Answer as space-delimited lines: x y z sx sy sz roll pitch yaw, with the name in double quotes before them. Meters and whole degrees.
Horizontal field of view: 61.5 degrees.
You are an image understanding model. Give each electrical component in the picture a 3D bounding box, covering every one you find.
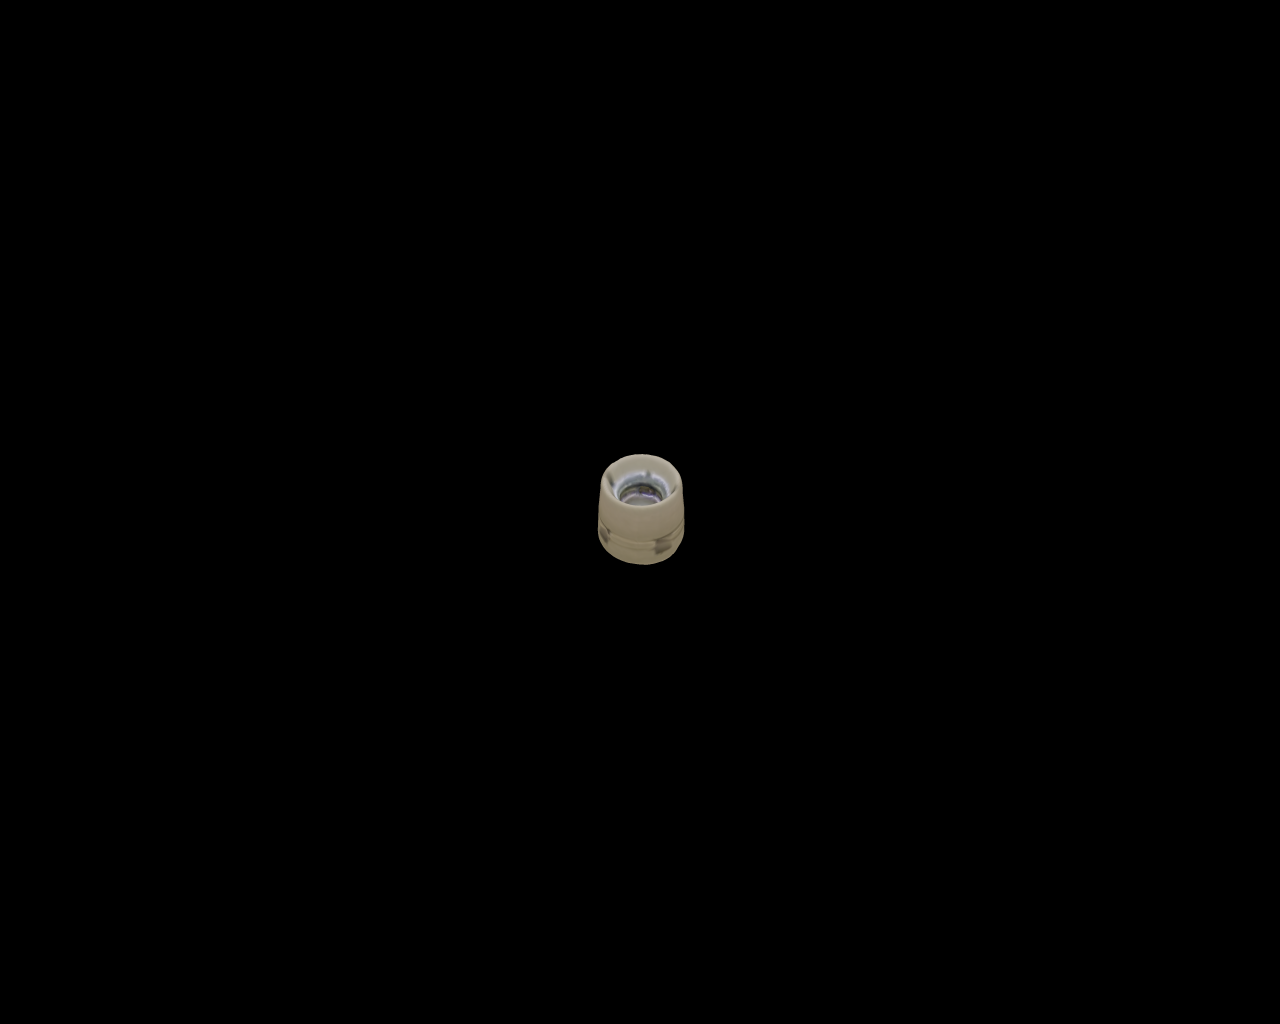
"electrical component" 0.001 -0.003 0.650 0.055 0.047 0.055 0 45 0
